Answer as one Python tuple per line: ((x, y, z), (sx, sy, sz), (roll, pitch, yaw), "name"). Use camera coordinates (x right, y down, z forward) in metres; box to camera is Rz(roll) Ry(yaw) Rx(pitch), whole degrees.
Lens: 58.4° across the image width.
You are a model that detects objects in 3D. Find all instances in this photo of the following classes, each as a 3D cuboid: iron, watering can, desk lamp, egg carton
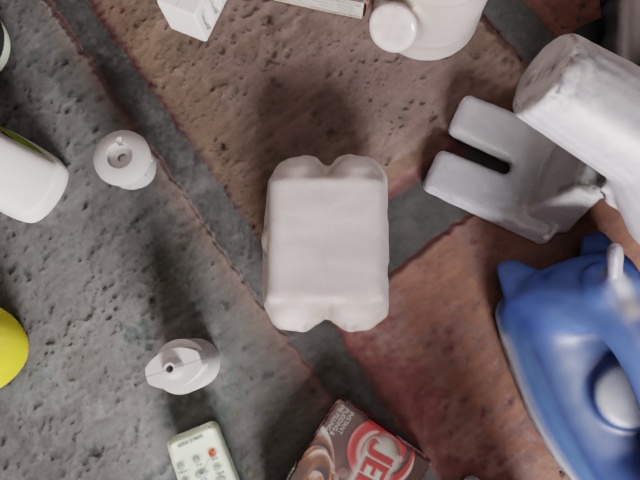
((0.229, 0.120, 0.423), (0.118, 0.141, 0.258), (-19, 81, -2), "iron")
((0.097, -0.224, 0.452), (0.101, 0.194, 0.173), (8, 81, 3), "watering can")
((0.197, -0.058, 0.415), (0.203, 0.213, 0.118), (24, 82, 5), "desk lamp")
((0.004, 0.002, 0.482), (0.107, 0.069, 0.150), (-1, 81, 1), "egg carton")

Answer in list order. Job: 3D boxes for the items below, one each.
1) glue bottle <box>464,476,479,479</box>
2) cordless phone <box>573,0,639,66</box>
((0.140, 0.216, 0.394), (0.078, 0.173, 0.037), (40, 84, 7), "glue bottle")
((0.272, -0.155, 0.443), (0.094, 0.185, 0.148), (2, 81, 2), "cordless phone")
